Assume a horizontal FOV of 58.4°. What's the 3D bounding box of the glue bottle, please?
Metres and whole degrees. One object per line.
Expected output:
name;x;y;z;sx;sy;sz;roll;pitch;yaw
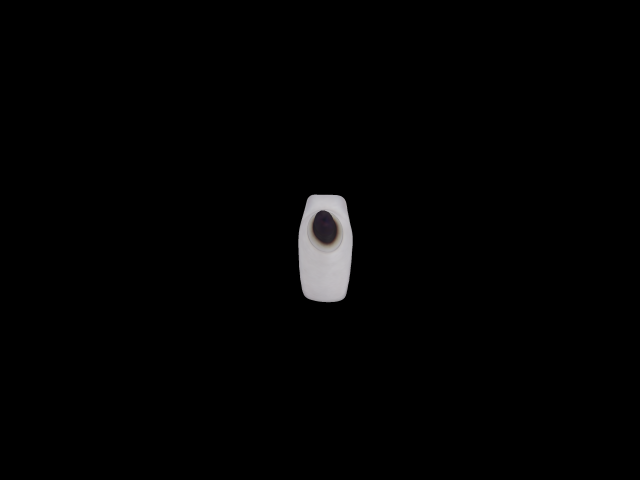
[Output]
glue bottle;0.004;0.001;0.400;0.037;0.173;0.078;0;81;1
